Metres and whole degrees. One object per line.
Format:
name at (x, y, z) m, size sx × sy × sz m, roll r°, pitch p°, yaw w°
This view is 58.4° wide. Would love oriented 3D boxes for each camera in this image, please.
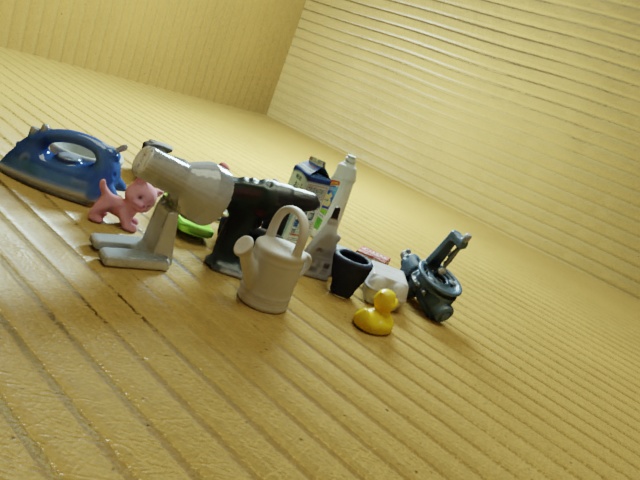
camera at (-0.420, -0.205, 1.550) m, size 0.137 × 0.101 × 0.143 m, roll 16°, pitch 17°, yaw -21°

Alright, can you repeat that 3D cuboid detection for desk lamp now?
desk lamp at (-0.279, -0.057, 1.040) m, size 0.204 × 0.213 × 0.117 m, roll 7°, pitch 21°, yaw -43°

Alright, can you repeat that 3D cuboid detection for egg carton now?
egg carton at (0.150, 0.105, 1.339) m, size 0.107 × 0.069 × 0.150 m, roll 20°, pitch 16°, yaw -5°

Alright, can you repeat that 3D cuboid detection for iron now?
iron at (-0.539, -0.174, 1.214) m, size 0.259 × 0.141 × 0.118 m, roll 18°, pitch 16°, yaw -12°

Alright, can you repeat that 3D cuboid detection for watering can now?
watering can at (-0.080, 0.030, 1.052) m, size 0.100 × 0.194 × 0.173 m, roll 28°, pitch 17°, yaw 20°

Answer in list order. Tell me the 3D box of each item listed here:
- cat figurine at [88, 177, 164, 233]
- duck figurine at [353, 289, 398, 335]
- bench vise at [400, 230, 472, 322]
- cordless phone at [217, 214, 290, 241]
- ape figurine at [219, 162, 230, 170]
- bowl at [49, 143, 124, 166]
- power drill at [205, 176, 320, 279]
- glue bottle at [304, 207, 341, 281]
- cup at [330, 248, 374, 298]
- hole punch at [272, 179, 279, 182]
cat figurine at (-0.388, -0.084, 1.161) m, size 0.128 × 0.118 × 0.067 m, roll 16°, pitch 17°, yaw -20°
duck figurine at (0.120, 0.139, 1.156) m, size 0.105 × 0.086 × 0.077 m, roll 4°, pitch 24°, yaw -48°
bench vise at (0.264, 0.058, 1.368) m, size 0.206 × 0.220 × 0.122 m, roll 33°, pitch 19°, yaw 34°
cordless phone at (-0.137, -0.047, 1.247) m, size 0.147 × 0.185 × 0.094 m, roll 20°, pitch 16°, yaw -7°
ape figurine at (-0.289, -0.180, 1.656) m, size 0.076 × 0.092 × 0.078 m, roll 24°, pitch 16°, yaw 9°
bowl at (-0.552, -0.181, 1.343) m, size 0.167 × 0.075 × 0.167 m, roll 20°, pitch 16°, yaw -6°
power drill at (-0.138, -0.030, 1.145) m, size 0.230 × 0.208 × 0.075 m, roll 18°, pitch 16°, yaw -12°
glue bottle at (0.012, 0.005, 1.296) m, size 0.078 × 0.173 × 0.037 m, roll 17°, pitch 16°, yaw -18°
cup at (0.058, 0.074, 1.274) m, size 0.092 × 0.095 × 0.117 m, roll 17°, pitch 16°, yaw -15°
hole punch at (-0.107, -0.125, 1.718) m, size 0.101 × 0.091 × 0.108 m, roll 15°, pitch 17°, yaw -22°
